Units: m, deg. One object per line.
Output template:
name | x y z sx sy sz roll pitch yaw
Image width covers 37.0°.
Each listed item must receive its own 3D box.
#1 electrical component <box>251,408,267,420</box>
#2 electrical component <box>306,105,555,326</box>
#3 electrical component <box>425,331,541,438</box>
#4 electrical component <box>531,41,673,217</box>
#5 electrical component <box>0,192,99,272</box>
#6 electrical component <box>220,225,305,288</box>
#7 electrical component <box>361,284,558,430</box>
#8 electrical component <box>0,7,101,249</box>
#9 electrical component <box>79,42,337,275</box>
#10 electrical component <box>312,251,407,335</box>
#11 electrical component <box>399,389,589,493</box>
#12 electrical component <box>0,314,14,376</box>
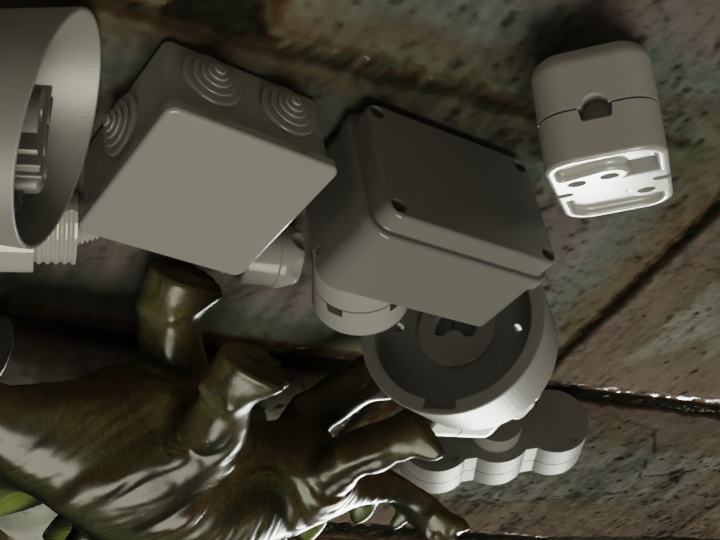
electrical component | -0.112 0.136 0.734 0.062 0.061 0.096 24 131 -39
electrical component | 0.035 -0.026 0.541 0.113 0.078 0.057 15 137 -33
electrical component | 0.078 0.067 0.702 0.059 0.053 0.095 6 140 -23
electrical component | 0.115 -0.067 0.510 0.054 0.059 0.095 -10 165 16
electrical component | -0.168 -0.020 0.520 0.081 0.043 0.043 1 142 -17
electrical component | -0.062 -0.010 0.573 0.061 0.035 0.035 6 141 -20
electrical component | 0.061 0.040 0.619 0.108 0.108 0.060 -22 149 14
electrical component | -0.141 -0.058 0.435 0.064 0.099 0.099 2 142 -9
electrical component | -0.073 -0.050 0.502 0.100 0.048 0.100 17 135 -34
electrical component | 0.000 0.000 0.588 0.055 0.055 0.047 -8 140 -5
electrical component | 0.097 0.116 0.775 0.138 0.052 0.073 -8 144 -6
electrical component | -0.223 0.037 0.581 0.045 0.045 0.055 -35 138 29
